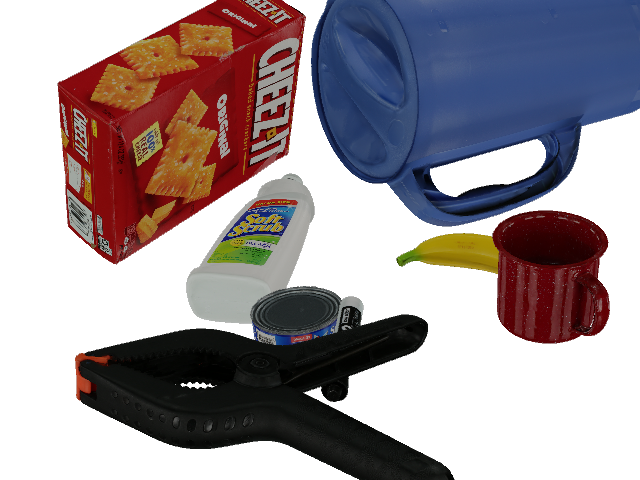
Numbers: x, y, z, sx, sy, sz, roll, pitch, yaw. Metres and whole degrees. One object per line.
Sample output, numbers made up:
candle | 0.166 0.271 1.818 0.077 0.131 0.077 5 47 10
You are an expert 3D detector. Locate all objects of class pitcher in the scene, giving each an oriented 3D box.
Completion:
pitcher | 0.128 -0.115 0.752 0.242 0.149 0.145 -13 33 -27

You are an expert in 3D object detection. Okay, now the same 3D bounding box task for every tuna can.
tuna can | -0.020 0.077 0.987 0.086 0.034 0.086 -5 26 2

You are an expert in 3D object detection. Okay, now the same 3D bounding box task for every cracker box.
cracker box | -0.112 -0.098 0.894 0.072 0.164 0.213 38 53 23

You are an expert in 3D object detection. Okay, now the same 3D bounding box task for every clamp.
clamp | -0.029 0.079 0.599 0.210 0.036 0.164 7 25 5

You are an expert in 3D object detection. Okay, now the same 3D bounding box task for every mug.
mug | 0.197 0.037 0.887 0.093 0.081 0.117 -20 34 -25

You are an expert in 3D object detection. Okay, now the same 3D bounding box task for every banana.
banana | 0.182 0.026 1.106 0.198 0.037 0.069 11 48 26

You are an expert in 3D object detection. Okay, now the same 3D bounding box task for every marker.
marker | 0.017 0.079 0.783 0.020 0.020 0.121 0 27 9

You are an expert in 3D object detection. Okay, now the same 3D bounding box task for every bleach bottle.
bleach bottle | -0.070 -0.004 1.245 0.103 0.068 0.250 4 34 12
